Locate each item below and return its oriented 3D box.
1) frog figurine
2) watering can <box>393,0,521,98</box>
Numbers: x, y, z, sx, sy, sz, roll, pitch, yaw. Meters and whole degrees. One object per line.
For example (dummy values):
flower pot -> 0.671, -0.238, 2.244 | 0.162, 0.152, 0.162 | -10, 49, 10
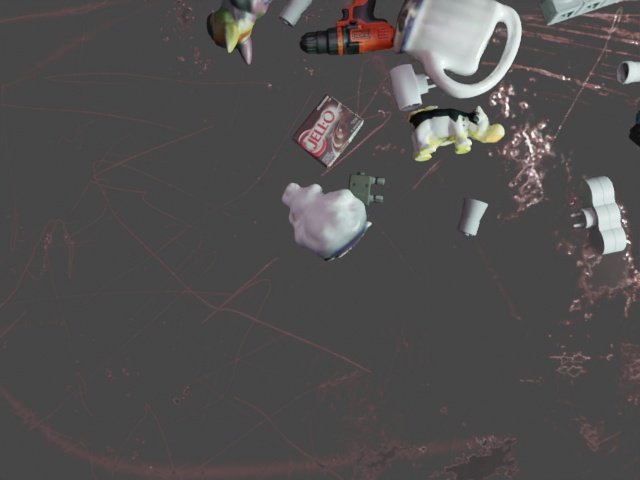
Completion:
frog figurine -> 0.003, -0.047, 0.939 | 0.136, 0.124, 0.159 | -41, 97, 21
watering can -> 0.269, -0.424, 0.957 | 0.225, 0.102, 0.352 | 22, 75, 6
